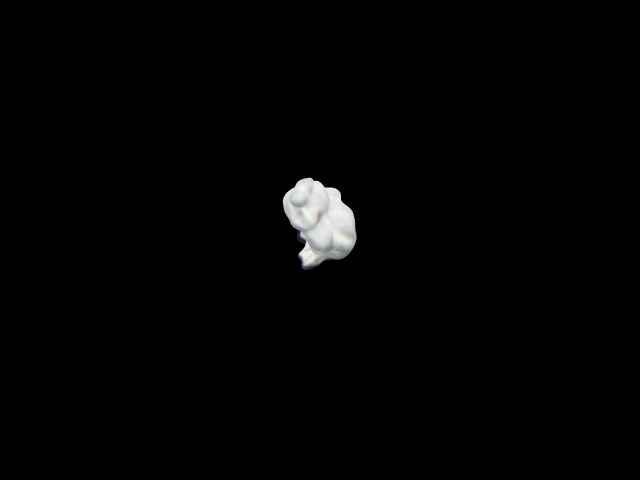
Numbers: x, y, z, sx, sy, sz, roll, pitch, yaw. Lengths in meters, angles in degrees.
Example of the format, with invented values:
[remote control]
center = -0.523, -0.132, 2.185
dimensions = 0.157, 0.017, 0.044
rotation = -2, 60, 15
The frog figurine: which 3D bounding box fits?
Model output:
[frog figurine]
center = 0.003, -0.043, 0.850
dimensions = 0.123, 0.155, 0.141
rotation = 10, 44, 11
